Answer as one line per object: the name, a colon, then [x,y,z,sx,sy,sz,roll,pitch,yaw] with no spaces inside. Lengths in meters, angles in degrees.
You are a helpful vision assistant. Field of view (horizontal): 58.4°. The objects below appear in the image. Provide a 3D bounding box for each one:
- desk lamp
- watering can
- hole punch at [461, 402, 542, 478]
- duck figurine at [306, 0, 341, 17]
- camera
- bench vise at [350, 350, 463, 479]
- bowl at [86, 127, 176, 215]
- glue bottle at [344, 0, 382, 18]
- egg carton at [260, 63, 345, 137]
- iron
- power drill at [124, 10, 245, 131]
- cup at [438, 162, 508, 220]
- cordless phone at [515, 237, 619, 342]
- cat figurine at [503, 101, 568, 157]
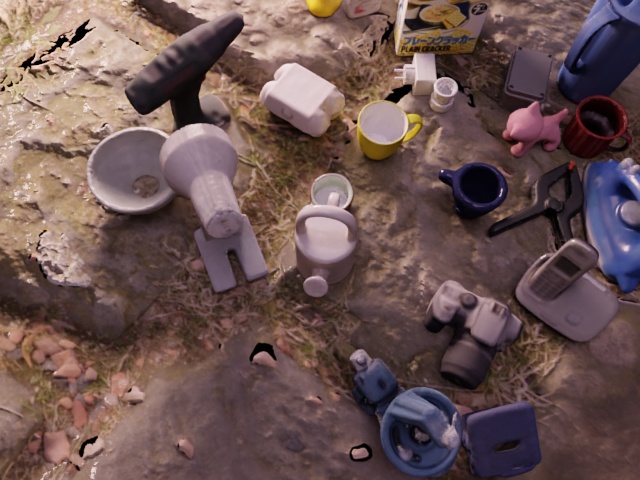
desk lamp: [-0.162,-0.049,0.908,0.118,0.213,0.203,-22,70,-9]
watering can: [0.011,0.004,0.901,0.101,0.194,0.173,-10,69,-5]
hole punch: [0.270,0.297,0.847,0.108,0.091,0.101,-12,69,-6]
duck figurine: [0.009,-0.525,1.170,0.077,0.086,0.104,9,68,2]
camera: [0.230,0.152,0.898,0.143,0.101,0.137,27,70,9]
bench vise: [0.112,0.245,0.794,0.207,0.220,0.121,31,71,11]
bowl: [-0.313,-0.109,1.003,0.167,0.075,0.167,1,68,-1]
glue bottle: [0.089,-0.513,1.120,0.078,0.173,0.037,-23,70,-10]
egg carton: [-0.034,-0.262,1.073,0.150,0.069,0.107,32,71,11]
iron: [0.526,-0.049,0.963,0.118,0.141,0.258,-10,69,-5]
power drill: [-0.219,-0.273,0.998,0.230,0.208,0.075,-37,73,-15]
cup: [0.255,-0.079,0.994,0.117,0.095,0.092,22,69,7]
cordless phone: [0.401,0.074,0.888,0.147,0.185,0.094,35,72,12]
cat figurine: [0.387,-0.207,1.036,0.128,0.118,0.067,-15,69,-7]
